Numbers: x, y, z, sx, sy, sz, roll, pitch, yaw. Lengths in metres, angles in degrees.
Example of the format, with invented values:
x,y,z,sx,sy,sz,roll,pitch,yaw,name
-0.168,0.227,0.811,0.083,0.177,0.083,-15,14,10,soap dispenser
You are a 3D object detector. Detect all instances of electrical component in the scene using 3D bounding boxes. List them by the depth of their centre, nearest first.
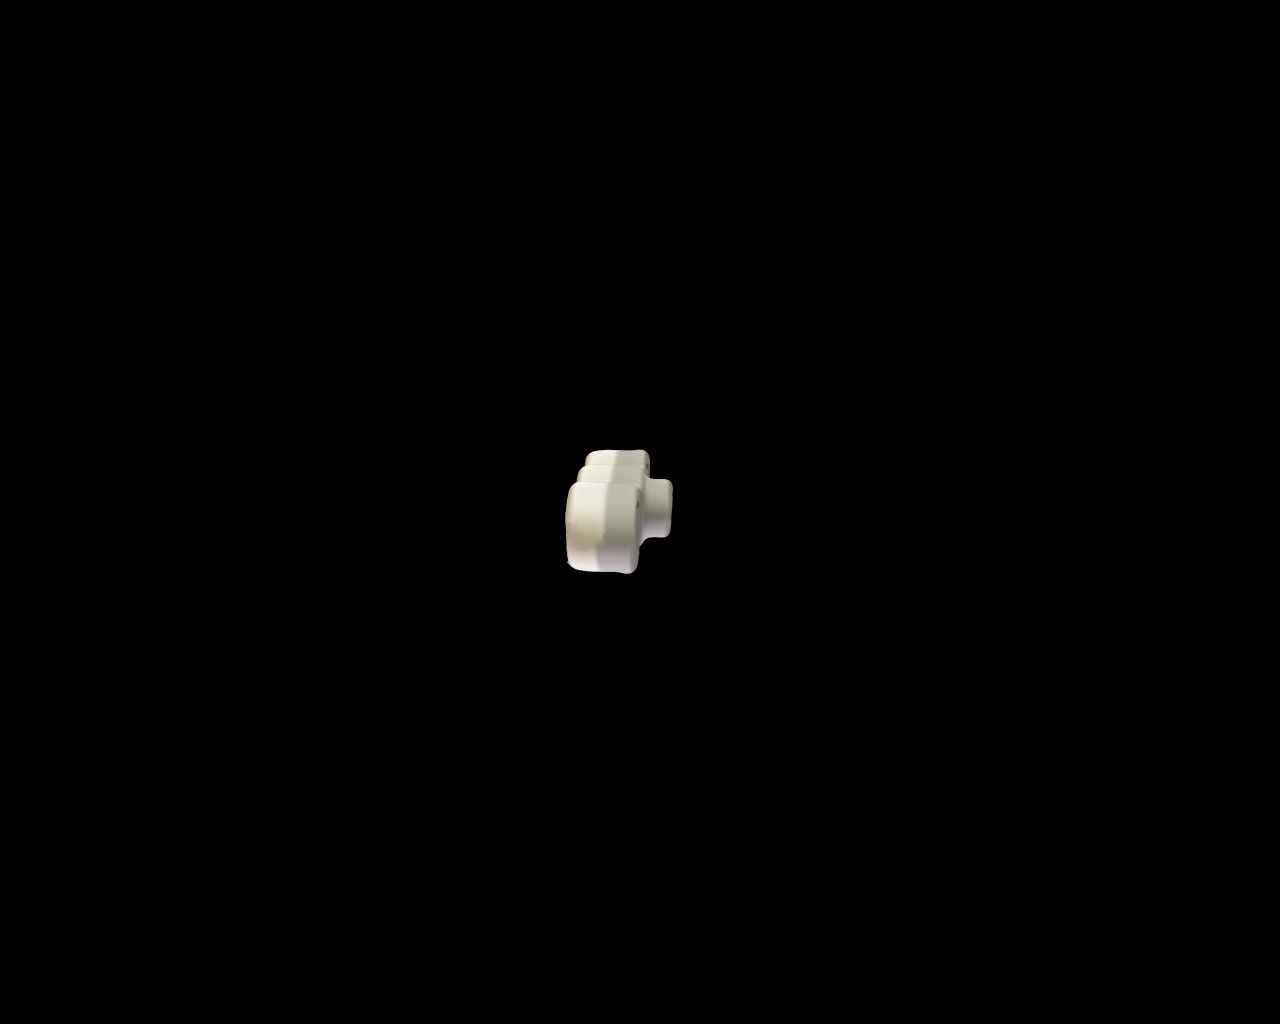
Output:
x,y,z,sx,sy,sz,roll,pitch,yaw,name
0.001,-0.003,0.650,0.074,0.052,0.138,1,16,4,electrical component
